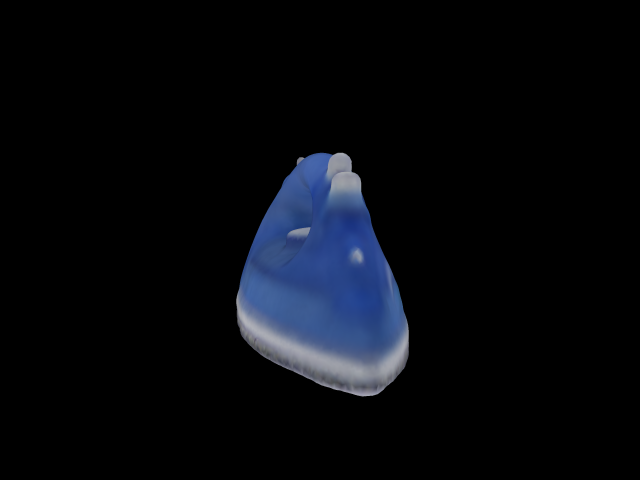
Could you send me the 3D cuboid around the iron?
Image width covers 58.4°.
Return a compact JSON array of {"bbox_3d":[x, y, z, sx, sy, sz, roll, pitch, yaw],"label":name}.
[{"bbox_3d":[0.004,0.001,0.400,0.119,0.141,0.258,0,2,-11],"label":"iron"}]
